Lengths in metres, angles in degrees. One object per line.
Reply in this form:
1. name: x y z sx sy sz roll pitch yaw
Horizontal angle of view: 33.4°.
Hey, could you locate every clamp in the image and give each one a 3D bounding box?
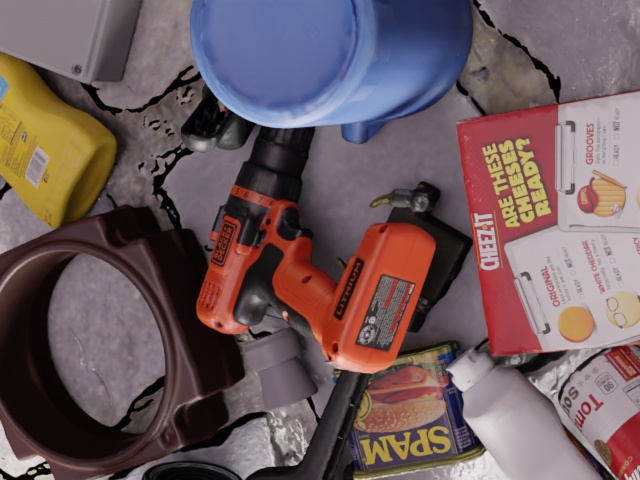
1. clamp: 0.004 0.205 0.772 0.210 0.036 0.164 -41 73 22
2. clamp: -0.062 -0.118 0.754 0.039 0.171 0.120 18 93 1

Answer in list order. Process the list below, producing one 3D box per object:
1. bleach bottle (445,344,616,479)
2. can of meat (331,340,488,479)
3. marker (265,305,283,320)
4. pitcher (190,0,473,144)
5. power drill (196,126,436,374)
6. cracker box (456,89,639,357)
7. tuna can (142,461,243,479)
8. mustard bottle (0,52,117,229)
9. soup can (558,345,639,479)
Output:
1. bleach bottle: 0.175 0.177 0.719 0.068 0.102 0.251 -41 84 11
2. can of meat: 0.065 0.125 0.790 0.102 0.057 0.084 -15 88 23
3. marker: 0.000 0.061 0.828 0.121 0.020 0.020 14 102 21
4. pitcher: 0.014 -0.144 0.674 0.145 0.242 0.149 -30 90 20
5. power drill: -0.005 0.001 0.764 0.188 0.057 0.184 24 98 49
6. cracker box: 0.211 -0.017 0.702 0.214 0.072 0.164 -8 93 24
7. tuna can: -0.102 0.208 0.854 0.086 0.086 0.034 11 99 21
8. mustard bottle: -0.261 -0.102 0.896 0.192 0.058 0.096 40 122 14
9. soup can: 0.213 0.126 0.701 0.069 0.068 0.102 -50 51 20
